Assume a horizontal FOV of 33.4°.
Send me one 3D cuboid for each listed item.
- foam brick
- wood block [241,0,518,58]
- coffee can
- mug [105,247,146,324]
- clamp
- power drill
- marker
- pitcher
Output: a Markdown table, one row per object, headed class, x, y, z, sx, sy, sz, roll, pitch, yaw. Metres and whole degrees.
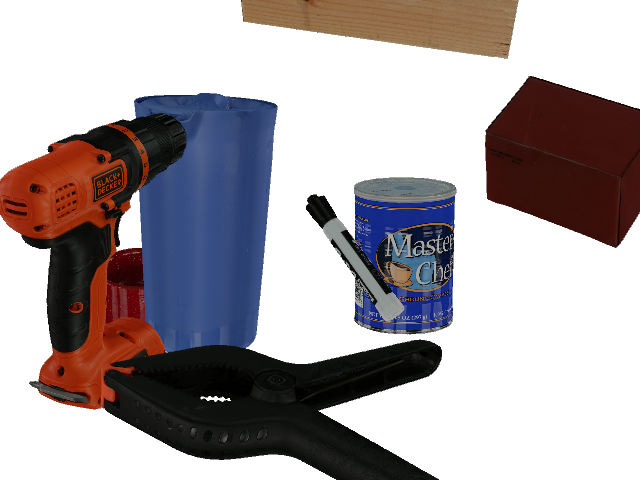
| class | x | y | z | sx | sy | sz | roll | pitch | yaw |
| --- | --- | --- | --- | --- | --- | --- | --- | --- | --- |
| foam brick | 0.132 | -0.042 | 0.559 | 0.078 | 0.053 | 0.051 | 24 | 56 | 29 |
| wood block | 0.049 | -0.211 | 0.803 | 0.206 | 0.090 | 0.091 | 10 | -32 | 7 |
| coffee can | 0.085 | 0.013 | 1.086 | 0.103 | 0.140 | 0.103 | 0 | 13 | 0 |
| mug | -0.208 | 0.060 | 1.185 | 0.093 | 0.081 | 0.117 | -22 | 36 | -40 |
| clamp | -0.021 | 0.092 | 0.624 | 0.210 | 0.036 | 0.164 | 9 | 24 | 7 |
| power drill | -0.152 | 0.011 | 0.766 | 0.057 | 0.188 | 0.184 | 10 | 24 | 26 |
| marker | 0.026 | 0.011 | 0.856 | 0.020 | 0.121 | 0.020 | -31 | -18 | -12 |
| pitcher | -0.106 | -0.020 | 1.028 | 0.149 | 0.243 | 0.145 | -2 | 15 | -19 |
